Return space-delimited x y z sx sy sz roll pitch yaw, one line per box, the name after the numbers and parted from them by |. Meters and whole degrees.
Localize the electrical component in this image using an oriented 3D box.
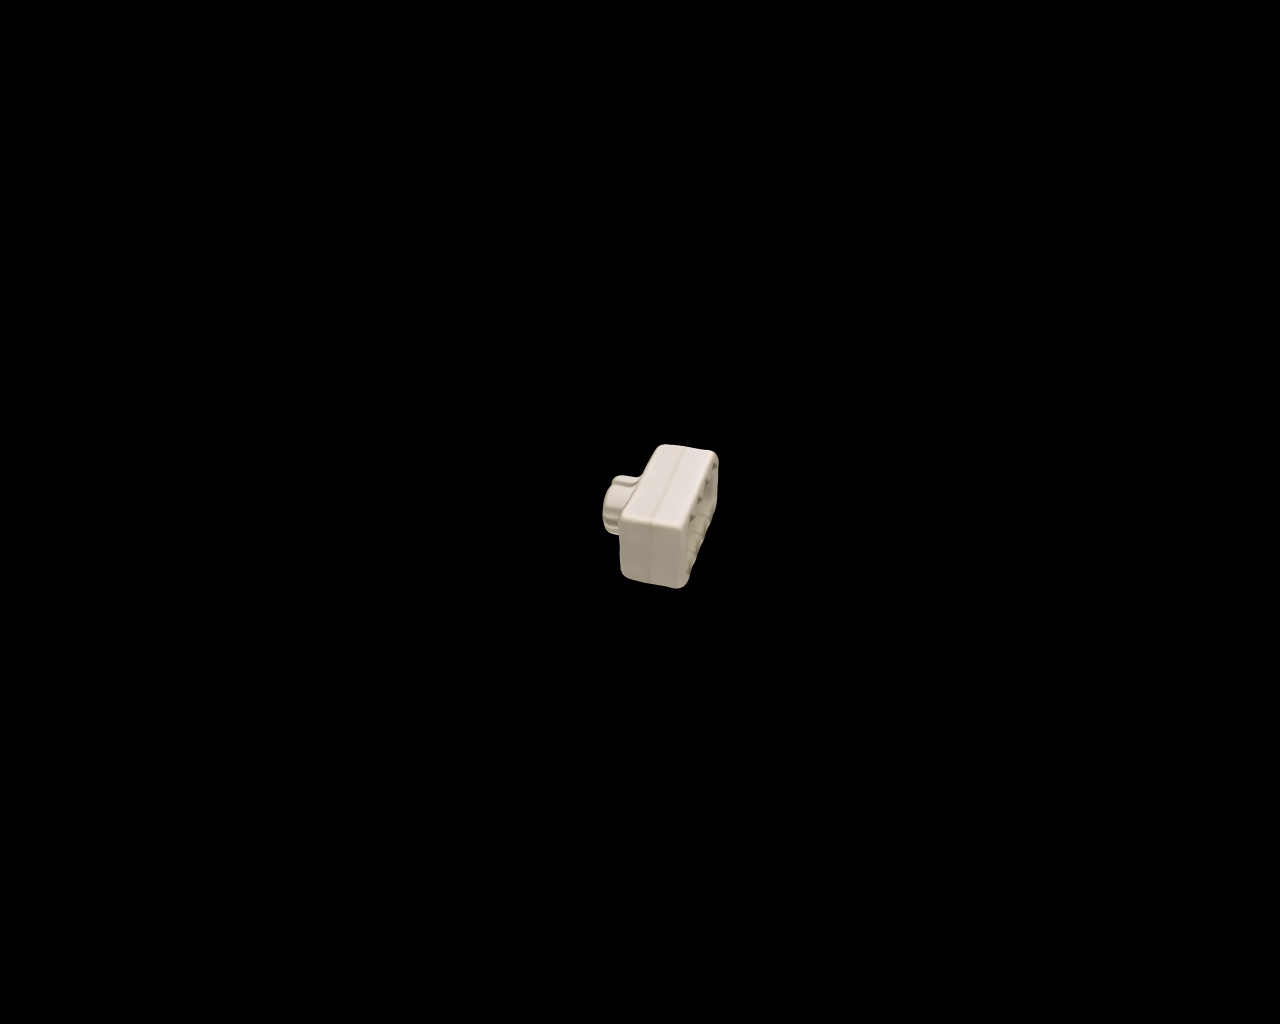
0.001 -0.003 0.650 0.076 0.047 0.083 11 39 14 | electrical component
